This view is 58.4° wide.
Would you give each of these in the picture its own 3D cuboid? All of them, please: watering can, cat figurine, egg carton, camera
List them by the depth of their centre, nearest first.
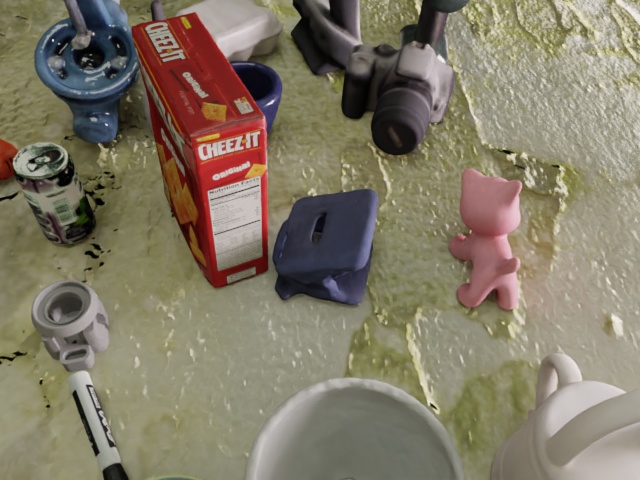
[{"bbox_3d":[0.204,0.161,0.412,0.101,0.194,0.172,-22,57,-20],"label":"watering can"},{"bbox_3d":[0.178,-0.009,0.590,0.067,0.118,0.127,-1,52,-5],"label":"cat figurine"},{"bbox_3d":[0.094,-0.184,0.730,0.143,0.101,0.137,14,53,7],"label":"camera"},{"bbox_3d":[-0.135,-0.294,0.817,0.107,0.069,0.150,40,59,23],"label":"egg carton"}]

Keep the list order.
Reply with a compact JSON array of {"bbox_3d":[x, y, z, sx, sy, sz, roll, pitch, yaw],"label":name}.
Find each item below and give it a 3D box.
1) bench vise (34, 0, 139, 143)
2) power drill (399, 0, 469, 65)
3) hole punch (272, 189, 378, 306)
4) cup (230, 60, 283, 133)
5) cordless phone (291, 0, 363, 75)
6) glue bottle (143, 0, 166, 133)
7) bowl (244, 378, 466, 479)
[{"bbox_3d":[-0.284,-0.254,0.678,0.122,0.220,0.207,-16,55,-16],"label":"bench vise"},{"bbox_3d":[0.165,-0.362,0.805,0.075,0.208,0.229,5,52,0],"label":"power drill"},{"bbox_3d":[0.005,0.002,0.585,0.101,0.091,0.108,10,52,4],"label":"hole punch"},{"bbox_3d":[-0.102,-0.148,0.690,0.118,0.095,0.091,-28,59,-24],"label":"cup"},{"bbox_3d":[0.018,-0.341,0.792,0.094,0.185,0.147,-19,56,-18],"label":"cordless phone"},{"bbox_3d":[-0.177,-0.200,0.674,0.078,0.173,0.037,-36,62,-27],"label":"glue bottle"},{"bbox_3d":[0.025,0.198,0.444,0.167,0.075,0.167,2,52,-3],"label":"bowl"}]
